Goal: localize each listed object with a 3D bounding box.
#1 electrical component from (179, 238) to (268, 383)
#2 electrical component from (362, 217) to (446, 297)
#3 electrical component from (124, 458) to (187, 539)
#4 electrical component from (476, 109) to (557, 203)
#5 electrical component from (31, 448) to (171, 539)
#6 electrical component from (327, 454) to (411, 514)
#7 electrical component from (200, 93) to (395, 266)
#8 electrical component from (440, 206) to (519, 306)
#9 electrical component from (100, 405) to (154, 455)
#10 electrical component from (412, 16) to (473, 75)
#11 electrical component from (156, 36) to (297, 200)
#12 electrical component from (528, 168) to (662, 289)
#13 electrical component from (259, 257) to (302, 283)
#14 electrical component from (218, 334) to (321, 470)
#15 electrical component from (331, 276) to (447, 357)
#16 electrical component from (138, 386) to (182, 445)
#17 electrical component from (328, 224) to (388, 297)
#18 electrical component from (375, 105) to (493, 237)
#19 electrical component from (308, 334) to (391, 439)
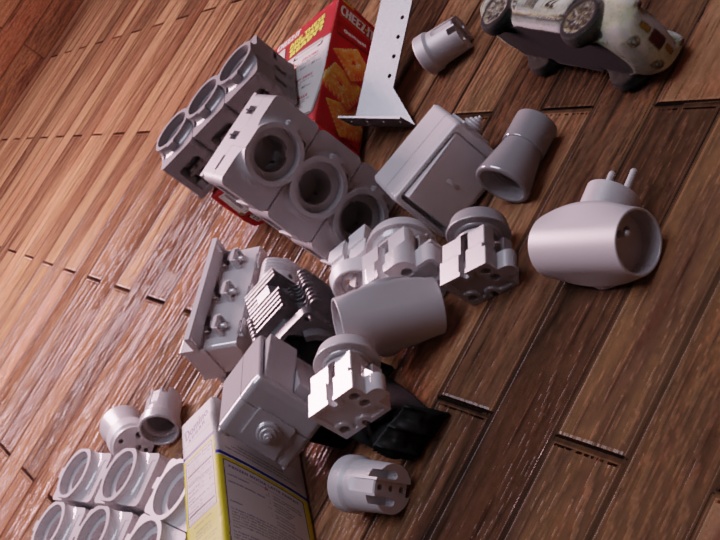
[{"bbox_3d":[-0.120,0.038,1.017,0.063,0.078,0.121,-11,46,23],"label":"electrical component"},{"bbox_3d":[0.034,-0.004,0.842,0.078,0.058,0.057,-36,36,30],"label":"electrical component"},{"bbox_3d":[-0.151,0.233,0.857,0.089,0.062,0.150,0,59,56],"label":"electrical component"},{"bbox_3d":[0.122,-0.090,0.819,0.044,0.044,0.065,0,54,56],"label":"electrical component"},{"bbox_3d":[-0.231,0.225,0.988,0.186,0.060,0.105,-13,49,51],"label":"electrical component"},{"bbox_3d":[0.007,0.148,0.737,0.046,0.040,0.040,-5,55,48],"label":"electrical component"},{"bbox_3d":[-0.048,-0.075,0.943,0.089,0.150,0.062,-58,28,-6],"label":"electrical component"},{"bbox_3d":[0.087,-0.012,0.784,0.066,0.048,0.055,-29,45,38],"label":"electrical component"},{"bbox_3d":[-0.232,0.165,1.071,0.045,0.045,0.055,-56,28,-2],"label":"electrical component"},{"bbox_3d":[0.079,-0.214,1.020,0.046,0.040,0.040,-29,37,29],"label":"electrical component"},{"bbox_3d":[-0.139,-0.161,1.112,0.150,0.062,0.089,-42,29,22],"label":"electrical component"},{"bbox_3d":[0.158,-0.032,0.697,0.077,0.044,0.079,-1,58,56],"label":"electrical component"},{"bbox_3d":[-0.073,0.022,0.989,0.043,0.043,0.081,-32,35,35],"label":"electrical component"},{"bbox_3d":[-0.063,0.097,0.804,0.061,0.062,0.096,-53,15,13],"label":"electrical component"},{"bbox_3d":[0.020,0.041,0.808,0.079,0.077,0.044,100,156,-65],"label":"electrical component"},{"bbox_3d":[-0.192,0.140,1.045,0.040,0.040,0.046,-41,26,23],"label":"electrical component"},{"bbox_3d":[0.000,0.000,0.901,0.066,0.048,0.055,-38,24,27],"label":"electrical component"},{"bbox_3d":[0.070,-0.084,0.868,0.096,0.062,0.061,-50,29,8],"label":"electrical component"},{"bbox_3d":[-0.008,0.078,0.751,0.066,0.048,0.055,-38,35,28],"label":"electrical component"}]
